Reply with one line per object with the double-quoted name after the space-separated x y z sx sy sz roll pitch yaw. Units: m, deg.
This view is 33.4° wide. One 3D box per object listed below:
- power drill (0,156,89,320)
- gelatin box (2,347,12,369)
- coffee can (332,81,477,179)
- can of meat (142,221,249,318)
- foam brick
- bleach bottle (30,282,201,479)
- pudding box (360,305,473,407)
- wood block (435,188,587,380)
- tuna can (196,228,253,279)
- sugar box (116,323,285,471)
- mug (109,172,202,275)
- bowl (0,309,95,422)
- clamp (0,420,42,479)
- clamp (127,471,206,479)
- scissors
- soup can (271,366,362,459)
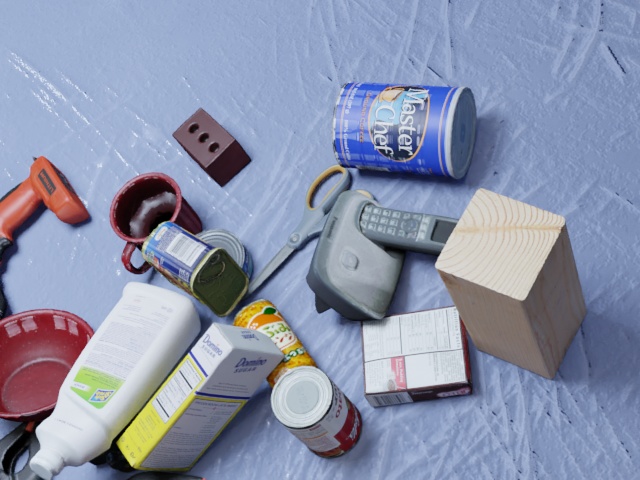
-0.389 -0.005 1.354 0.187 0.057 0.185 -37 58 -1 "power drill"
-0.405 0.150 1.296 0.073 0.030 0.089 11 68 24 "gelatin box"
0.097 -0.127 1.215 0.140 0.102 0.102 7 66 23 "coffee can"
-0.138 0.030 1.179 0.084 0.102 0.057 29 76 30 "can of meat"
-0.135 -0.114 1.322 0.053 0.051 0.078 -44 58 -5 "foam brick"
-0.232 0.154 1.154 0.103 0.068 0.250 12 44 25 "bleach bottle"
0.101 0.122 1.124 0.113 0.039 0.090 -9 60 13 "pudding box"
0.190 0.047 1.030 0.091 0.206 0.090 22 73 28 "wood block"
-0.123 0.032 1.253 0.086 0.033 0.086 -9 61 16 "tuna can"
-0.125 0.167 1.118 0.176 0.093 0.048 -52 57 13 "sugar box"
-0.197 -0.011 1.274 0.093 0.081 0.117 17 71 26 "mug"
-0.331 0.155 1.234 0.162 0.055 0.162 -3 44 3 "bowl"
-0.362 0.282 1.207 0.120 0.039 0.171 6 60 12 "clamp"
-0.213 0.306 1.117 0.210 0.036 0.164 -14 45 -1 "clamp"
-0.008 0.002 1.238 0.096 0.016 0.201 21 73 28 "scissors"
-0.003 0.177 1.094 0.069 0.102 0.068 -9 60 16 "soup can"
